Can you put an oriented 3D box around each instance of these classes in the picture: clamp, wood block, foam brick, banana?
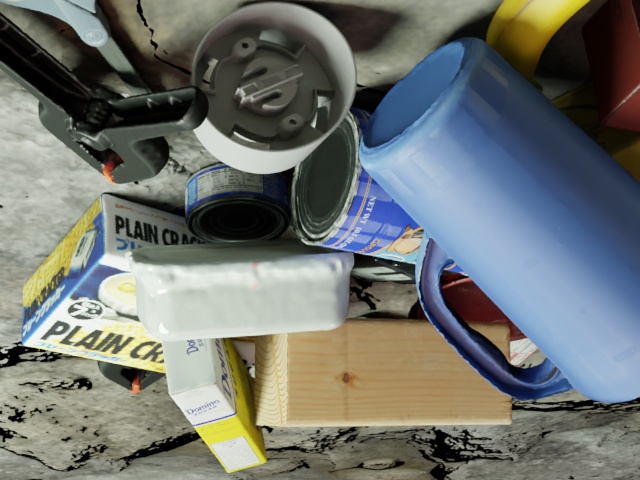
[{"bbox_3d":[-0.182,0.111,1.107,0.120,0.039,0.171,0,152,1],"label":"clamp"},{"bbox_3d":[0.054,0.115,0.926,0.205,0.091,0.090,3,171,-20],"label":"wood block"},{"bbox_3d":[0.206,-0.114,0.672,0.051,0.078,0.053,9,150,-20],"label":"foam brick"},{"bbox_3d":[-0.136,-0.078,0.690,0.164,0.036,0.210,23,165,10],"label":"clamp"},{"bbox_3d":[0.154,-0.151,0.645,0.069,0.037,0.198,-8,159,-29],"label":"banana"}]

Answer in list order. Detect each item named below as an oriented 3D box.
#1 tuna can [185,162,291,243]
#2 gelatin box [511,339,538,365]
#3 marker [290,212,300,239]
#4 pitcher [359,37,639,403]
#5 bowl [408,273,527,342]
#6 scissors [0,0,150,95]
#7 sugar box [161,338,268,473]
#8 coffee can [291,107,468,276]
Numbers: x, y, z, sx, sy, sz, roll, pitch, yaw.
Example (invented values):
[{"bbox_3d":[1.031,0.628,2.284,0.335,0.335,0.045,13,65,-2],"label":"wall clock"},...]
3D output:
[{"bbox_3d":[-0.066,-0.027,0.855,0.086,0.034,0.086,-3,153,-2],"label":"tuna can"},{"bbox_3d":[0.190,0.105,1.147,0.089,0.030,0.073,6,150,-16],"label":"gelatin box"},{"bbox_3d":[-0.006,0.001,0.934,0.020,0.020,0.121,-10,152,12],"label":"marker"},{"bbox_3d":[0.135,-0.007,0.697,0.242,0.149,0.145,41,156,-18],"label":"pitcher"},{"bbox_3d":[0.160,0.043,0.994,0.162,0.055,0.162,-3,153,-2],"label":"bowl"},{"bbox_3d":[-0.160,-0.134,0.657,0.096,0.016,0.202,-1,153,-1],"label":"scissors"},{"bbox_3d":[-0.090,0.125,0.921,0.048,0.093,0.176,-15,147,1],"label":"sugar box"},{"bbox_3d":[0.063,-0.034,0.781,0.140,0.103,0.103,11,149,-26],"label":"coffee can"}]
